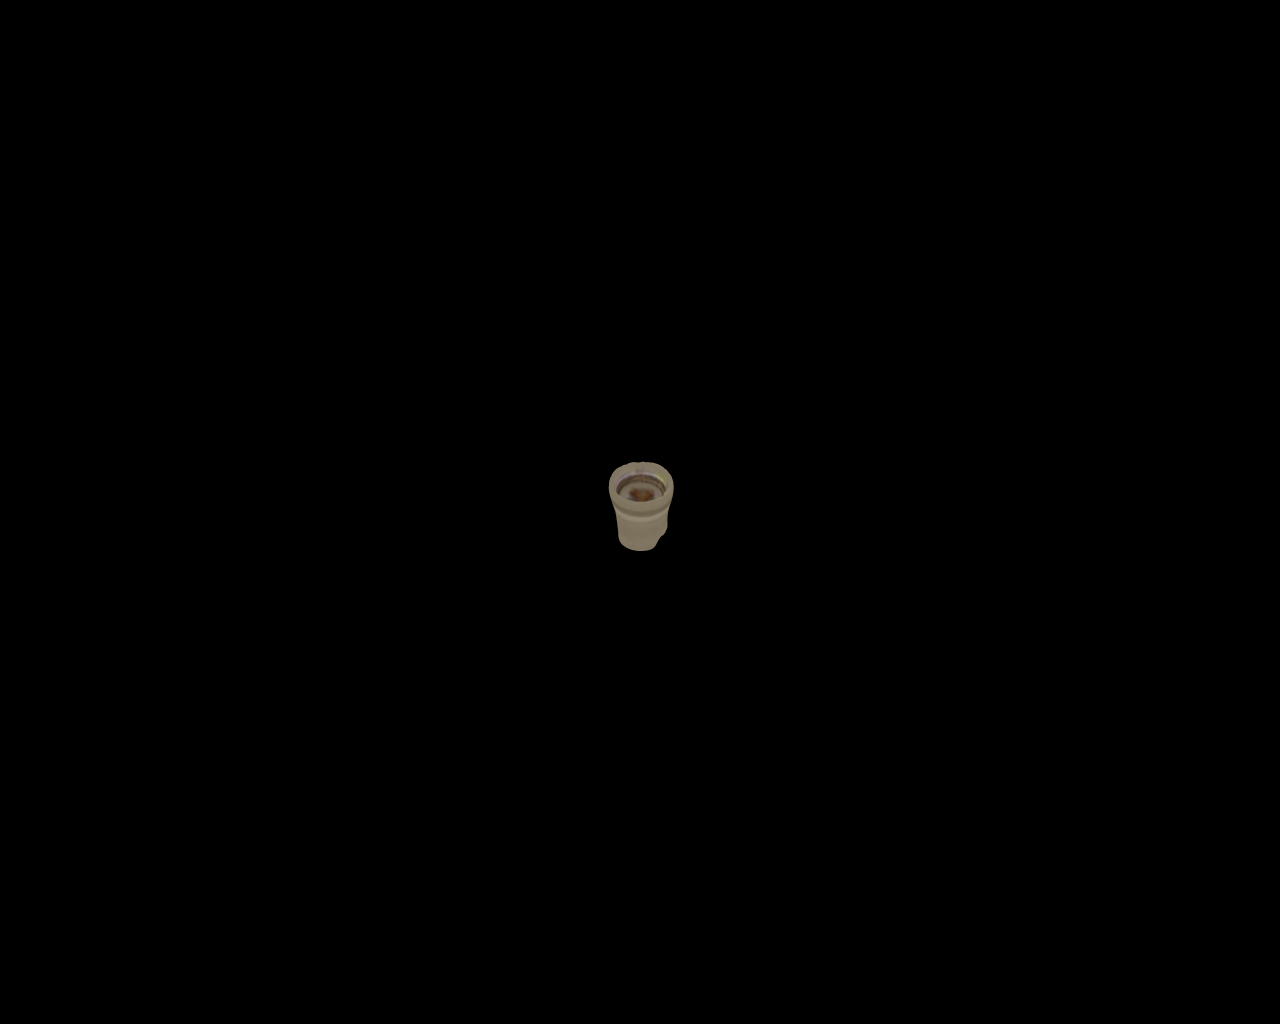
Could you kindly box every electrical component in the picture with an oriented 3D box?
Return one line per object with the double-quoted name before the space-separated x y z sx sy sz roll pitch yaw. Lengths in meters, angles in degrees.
"electrical component" 0.001 -0.003 0.650 0.040 0.046 0.040 0 44 0
